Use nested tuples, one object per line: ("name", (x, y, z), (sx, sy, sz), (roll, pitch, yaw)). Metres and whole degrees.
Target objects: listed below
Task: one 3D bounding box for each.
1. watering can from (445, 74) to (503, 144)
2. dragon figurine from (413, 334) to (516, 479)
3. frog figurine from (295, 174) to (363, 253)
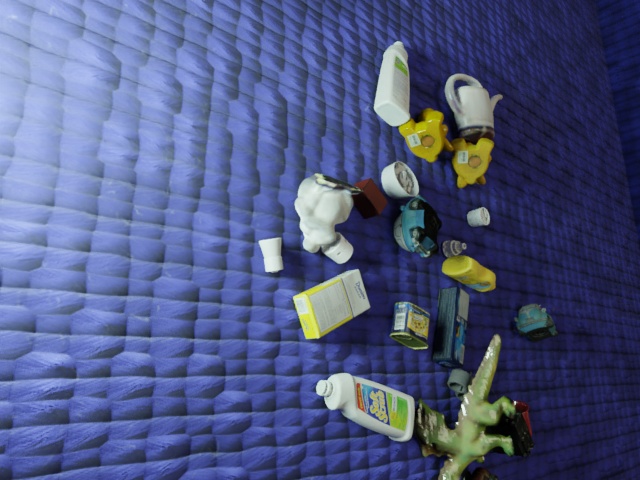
("watering can", (0.516, -0.416, 1.665), (0.348, 0.103, 0.226), (1, 78, -42))
("dragon figurine", (0.333, 0.428, 1.230), (0.242, 0.121, 0.414), (8, 79, -24))
("frog figurine", (0.003, -0.056, 1.103), (0.137, 0.124, 0.158), (3, 113, -52))
